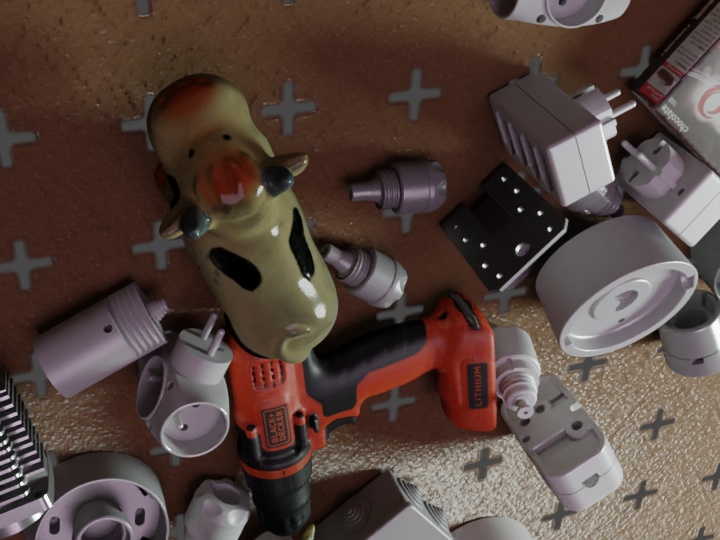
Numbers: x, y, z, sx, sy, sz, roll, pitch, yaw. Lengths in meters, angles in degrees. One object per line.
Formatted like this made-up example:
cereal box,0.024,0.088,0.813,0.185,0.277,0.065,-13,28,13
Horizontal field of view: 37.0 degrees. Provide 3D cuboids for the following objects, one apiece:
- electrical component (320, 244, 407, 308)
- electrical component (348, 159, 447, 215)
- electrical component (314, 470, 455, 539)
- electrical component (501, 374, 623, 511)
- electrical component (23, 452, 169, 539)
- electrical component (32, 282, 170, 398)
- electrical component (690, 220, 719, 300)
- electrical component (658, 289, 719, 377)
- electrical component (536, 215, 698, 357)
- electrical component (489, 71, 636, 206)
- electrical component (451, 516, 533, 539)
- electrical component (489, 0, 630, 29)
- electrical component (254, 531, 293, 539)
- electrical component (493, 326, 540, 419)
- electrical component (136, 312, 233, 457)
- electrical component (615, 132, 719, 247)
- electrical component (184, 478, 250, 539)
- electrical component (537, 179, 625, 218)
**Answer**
electrical component,0.000,0.000,0.714,0.061,0.035,0.035,28,107,-32
electrical component,0.023,-0.052,0.690,0.061,0.035,0.035,-6,123,-16
electrical component,0.020,0.216,0.853,0.100,0.048,0.099,-40,127,5
electrical component,0.157,0.135,0.829,0.054,0.095,0.059,-33,128,0
electrical component,-0.182,0.174,0.746,0.099,0.064,0.099,-7,110,-21
electrical component,-0.156,0.041,0.668,0.081,0.043,0.043,-30,128,-3
electrical component,0.306,-0.020,0.827,0.099,0.064,0.099,-8,135,-8
electrical component,0.263,0.048,0.845,0.055,0.055,0.047,-29,124,-3
electrical component,0.178,0.006,0.771,0.108,0.060,0.108,-18,147,-12
electrical component,0.137,-0.093,0.681,0.076,0.083,0.047,-28,128,-4
electrical component,0.112,0.272,0.921,0.108,0.060,0.108,-11,124,-16
electrical component,0.122,-0.188,0.637,0.077,0.044,0.079,-5,123,-20
electrical component,-0.058,0.230,0.819,0.044,0.065,0.044,-23,144,-17
electrical component,0.113,0.076,0.788,0.040,0.078,0.040,-4,129,-5
electrical component,-0.106,0.064,0.683,0.044,0.077,0.079,17,113,-31
electrical component,0.207,-0.065,0.740,0.077,0.065,0.047,32,105,-35
electrical component,-0.108,0.186,0.783,0.043,0.043,0.062,13,116,-29
electrical component,0.155,-0.058,0.738,0.078,0.040,0.040,32,105,-35
